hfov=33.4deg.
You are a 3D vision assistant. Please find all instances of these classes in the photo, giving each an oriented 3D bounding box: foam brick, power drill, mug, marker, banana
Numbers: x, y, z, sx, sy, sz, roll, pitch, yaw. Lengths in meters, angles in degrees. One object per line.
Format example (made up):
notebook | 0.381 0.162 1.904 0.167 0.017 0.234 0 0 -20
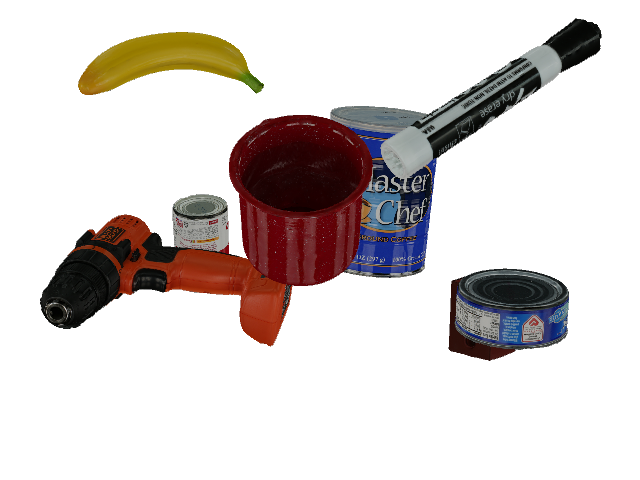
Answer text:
foam brick | 0.168 0.078 1.098 0.053 0.078 0.051 11 17 40
power drill | -0.121 0.036 0.890 0.187 0.057 0.184 12 23 5
mug | -0.018 -0.032 0.722 0.093 0.117 0.081 -18 -38 -15
marker | 0.079 -0.066 0.479 0.121 0.020 0.020 -34 11 -17
banana | -0.152 -0.178 1.066 0.197 0.070 0.037 -7 -39 -30

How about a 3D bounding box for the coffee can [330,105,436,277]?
coffee can | 0.055 -0.047 0.995 0.103 0.140 0.103 5 16 -1

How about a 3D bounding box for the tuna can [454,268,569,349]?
tuna can | 0.146 0.051 0.815 0.086 0.034 0.086 0 19 0

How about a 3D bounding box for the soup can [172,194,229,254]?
soup can | -0.145 0.003 1.298 0.068 0.102 0.068 1 26 0
